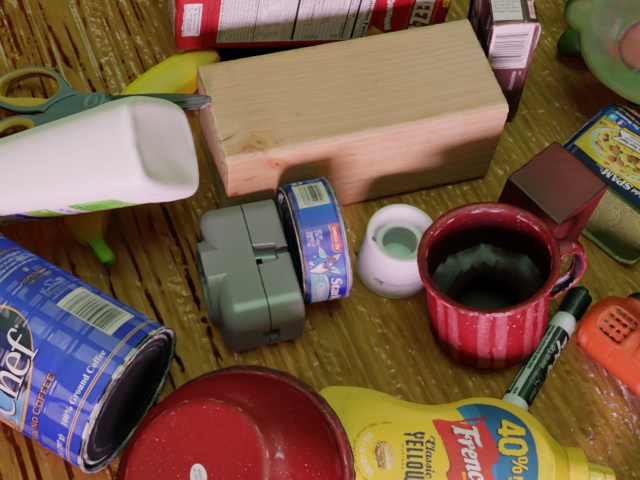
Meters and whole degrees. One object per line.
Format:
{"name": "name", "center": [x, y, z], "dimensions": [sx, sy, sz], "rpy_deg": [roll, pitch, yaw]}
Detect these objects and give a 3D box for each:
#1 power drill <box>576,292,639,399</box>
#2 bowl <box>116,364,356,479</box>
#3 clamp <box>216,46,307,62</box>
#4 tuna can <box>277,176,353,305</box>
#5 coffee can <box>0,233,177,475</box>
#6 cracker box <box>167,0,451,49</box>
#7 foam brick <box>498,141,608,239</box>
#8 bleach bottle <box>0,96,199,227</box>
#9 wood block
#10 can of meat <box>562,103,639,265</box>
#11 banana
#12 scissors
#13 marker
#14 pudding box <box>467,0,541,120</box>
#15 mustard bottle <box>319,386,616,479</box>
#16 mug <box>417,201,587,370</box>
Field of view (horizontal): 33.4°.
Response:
{"name": "power drill", "center": [0.298, 0.060, 0.718], "dimensions": [0.187, 0.057, 0.185], "rpy_deg": [-44, 67, -10]}
{"name": "bowl", "center": [-0.063, 0.145, 0.630], "dimensions": [0.162, 0.055, 0.162], "rpy_deg": [-8, 65, 18]}
{"name": "clamp", "center": [-0.036, -0.165, 0.862], "dimensions": [0.171, 0.039, 0.120], "rpy_deg": [-33, 63, -21]}
{"name": "tuna can", "center": [-0.005, 0.001, 0.738], "dimensions": [0.033, 0.086, 0.086], "rpy_deg": [-11, 61, -10]}
{"name": "coffee can", "center": [-0.177, 0.068, 0.674], "dimensions": [0.140, 0.103, 0.102], "rpy_deg": [28, 61, 11]}
{"name": "cracker box", "center": [-0.017, -0.234, 0.839], "dimensions": [0.213, 0.072, 0.164], "rpy_deg": [-4, 58, -14]}
{"name": "foam brick", "center": [0.161, -0.022, 0.769], "dimensions": [0.053, 0.078, 0.051], "rpy_deg": [-35, 69, -22]}
{"name": "bleach bottle", "center": [-0.216, -0.037, 0.723], "dimensions": [0.251, 0.102, 0.068], "rpy_deg": [-12, 88, 18]}
{"name": "wood block", "center": [0.021, -0.086, 0.790], "dimensions": [0.206, 0.090, 0.091], "rpy_deg": [-12, 61, -11]}
{"name": "can of meat", "center": [0.226, -0.046, 0.801], "dimensions": [0.102, 0.057, 0.083], "rpy_deg": [41, 63, 18]}
{"name": "banana", "center": [-0.140, -0.070, 0.791], "dimensions": [0.070, 0.037, 0.197], "rpy_deg": [18, 67, 11]}
{"name": "scissors", "center": [-0.176, -0.083, 0.773], "dimensions": [0.202, 0.016, 0.096], "rpy_deg": [17, 70, 33]}
{"name": "marker", "center": [0.158, 0.078, 0.743], "dimensions": [0.020, 0.020, 0.121], "rpy_deg": [31, 62, 13]}
{"name": "pudding box", "center": [0.138, -0.161, 0.830], "dimensions": [0.039, 0.113, 0.090], "rpy_deg": [-1, 58, -3]}
{"name": "mustard bottle", "center": [0.090, 0.147, 0.674], "dimensions": [0.191, 0.058, 0.096], "rpy_deg": [4, 61, -2]}
{"name": "mug", "center": [0.125, 0.031, 0.723], "dimensions": [0.117, 0.081, 0.093], "rpy_deg": [-19, 52, -7]}
